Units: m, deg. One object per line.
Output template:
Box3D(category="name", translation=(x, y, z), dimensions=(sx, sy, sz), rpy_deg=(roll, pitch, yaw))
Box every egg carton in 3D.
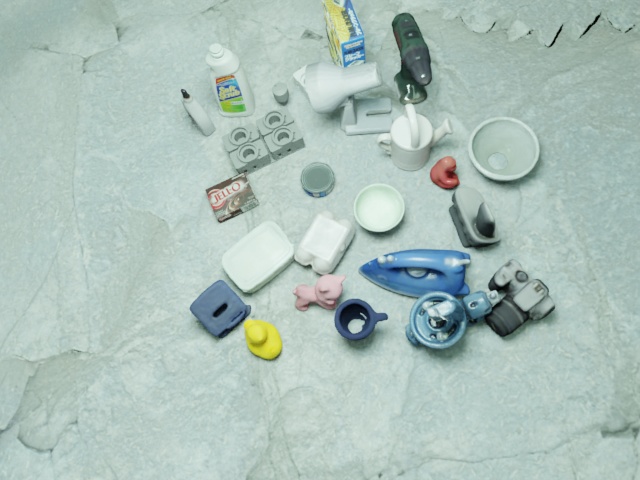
Box3D(category="egg carton", translation=(0.012, 0.005, 1.360), dimensions=(0.107, 0.069, 0.150), rpy_deg=(26, 76, 14))

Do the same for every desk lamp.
Box3D(category="desk lamp", translation=(0.074, -0.354, 1.398), dimensions=(0.203, 0.214, 0.118), rpy_deg=(-4, 71, 5))

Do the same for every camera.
Box3D(category="camera", translation=(0.421, 0.134, 1.257), dimensions=(0.137, 0.101, 0.143), rpy_deg=(-39, 72, -7))

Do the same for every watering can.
Box3D(category="watering can", translation=(0.224, -0.253, 1.358), dimensions=(0.173, 0.194, 0.101), rpy_deg=(-28, 71, -3))

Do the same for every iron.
Box3D(category="iron", translation=(0.210, 0.060, 1.283), dimensions=(0.258, 0.141, 0.118), rpy_deg=(3, 72, 7))

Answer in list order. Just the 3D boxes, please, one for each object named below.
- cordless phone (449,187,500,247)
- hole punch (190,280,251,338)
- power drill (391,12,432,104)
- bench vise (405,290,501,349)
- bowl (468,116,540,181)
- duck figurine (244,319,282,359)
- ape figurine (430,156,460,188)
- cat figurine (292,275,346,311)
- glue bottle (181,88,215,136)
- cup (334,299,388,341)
Box3D(category="cordless phone", translation=(0.356, -0.069, 1.287), dimensions=(0.094, 0.185, 0.147), rpy_deg=(-21, 70, -1))
Box3D(category="hole punch", translation=(-0.228, 0.159, 1.323), dimensions=(0.109, 0.091, 0.101), rpy_deg=(-43, 72, -9))
Box3D(category="power drill", translation=(0.228, -0.429, 1.409), dimensions=(0.075, 0.208, 0.229), rpy_deg=(-14, 71, 2))
Box3D(category="bench vise", translation=(0.276, 0.142, 1.207), dimensions=(0.207, 0.220, 0.121), rpy_deg=(-39, 72, -7))
Box3D(category="bowl", translation=(0.437, -0.208, 1.384), dimensions=(0.167, 0.075, 0.167), rpy_deg=(-2, 71, 6))
Box3D(category="duck figurine", translation=(-0.134, 0.220, 1.295), dimensions=(0.077, 0.086, 0.104), rpy_deg=(-42, 72, -8))
Box3D(category="ape figurine", translation=(0.304, -0.170, 1.376), dimensions=(0.076, 0.092, 0.078), rpy_deg=(8, 73, 9))
Box3D(category="cat figurine", translation=(-0.001, 0.116, 1.299), dimensions=(0.127, 0.118, 0.067), rpy_deg=(-5, 71, 4))
Box3D(category="glue bottle", translation=(-0.320, -0.334, 1.454), dimensions=(0.037, 0.173, 0.078), rpy_deg=(-43, 72, -8))
Box3D(category="cup", translation=(0.093, 0.183, 1.279), dimensions=(0.117, 0.095, 0.091), rpy_deg=(-7, 71, 4))
